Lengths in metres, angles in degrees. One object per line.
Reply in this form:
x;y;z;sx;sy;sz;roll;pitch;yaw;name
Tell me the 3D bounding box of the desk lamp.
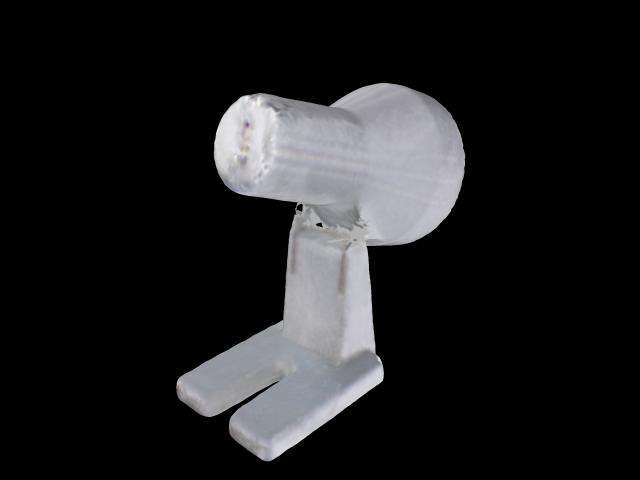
0.004;0.001;0.400;0.117;0.214;0.204;17;28;37;desk lamp
